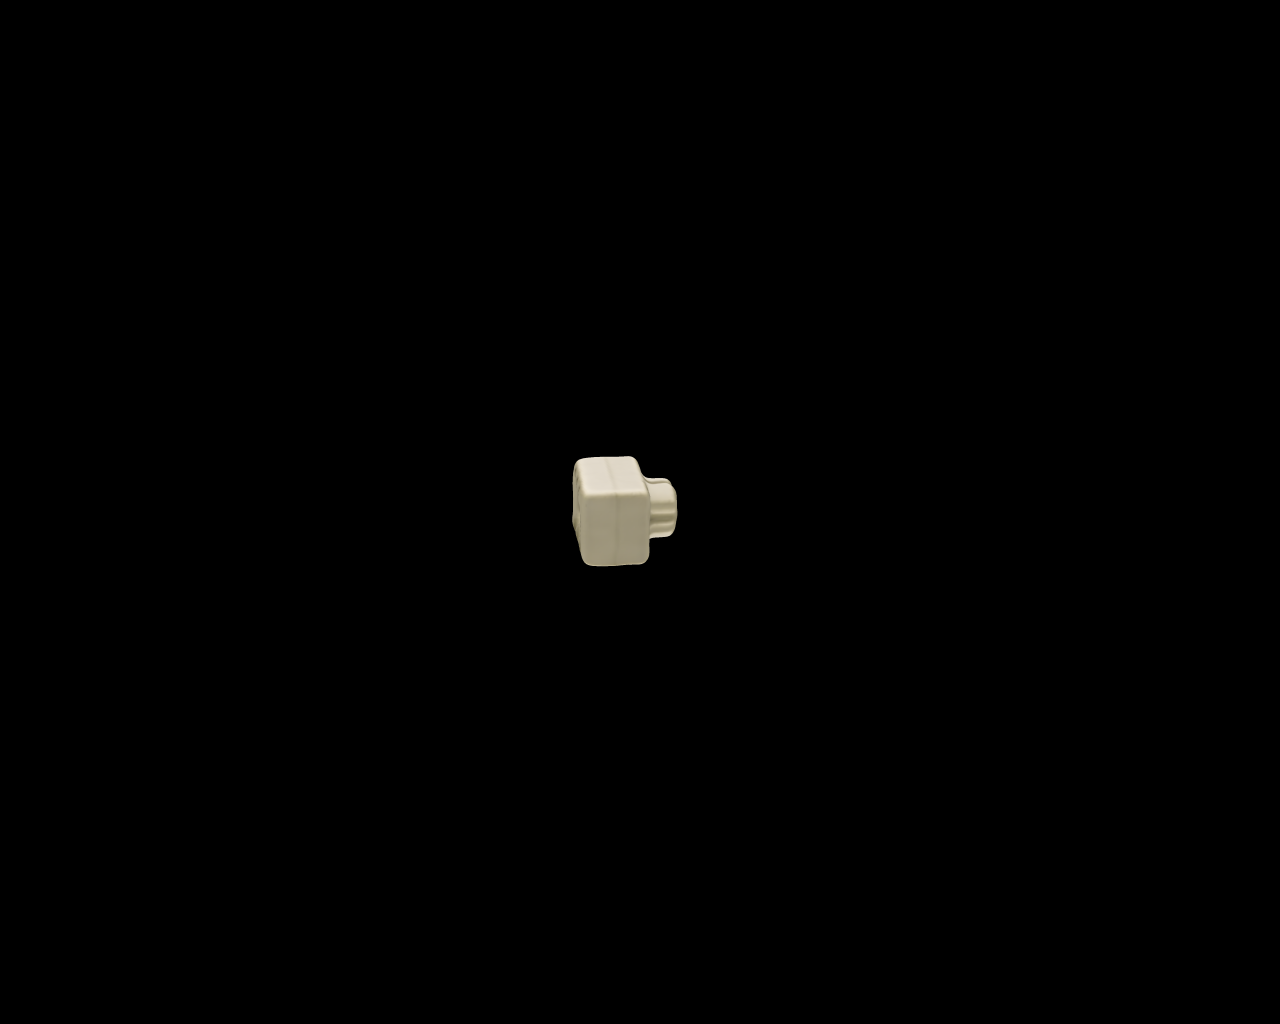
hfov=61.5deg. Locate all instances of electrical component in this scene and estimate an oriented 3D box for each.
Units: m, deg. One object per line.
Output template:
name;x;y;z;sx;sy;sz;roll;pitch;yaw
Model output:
electrical component;0.001;-0.003;0.650;0.077;0.047;0.066;-3;22;-7
